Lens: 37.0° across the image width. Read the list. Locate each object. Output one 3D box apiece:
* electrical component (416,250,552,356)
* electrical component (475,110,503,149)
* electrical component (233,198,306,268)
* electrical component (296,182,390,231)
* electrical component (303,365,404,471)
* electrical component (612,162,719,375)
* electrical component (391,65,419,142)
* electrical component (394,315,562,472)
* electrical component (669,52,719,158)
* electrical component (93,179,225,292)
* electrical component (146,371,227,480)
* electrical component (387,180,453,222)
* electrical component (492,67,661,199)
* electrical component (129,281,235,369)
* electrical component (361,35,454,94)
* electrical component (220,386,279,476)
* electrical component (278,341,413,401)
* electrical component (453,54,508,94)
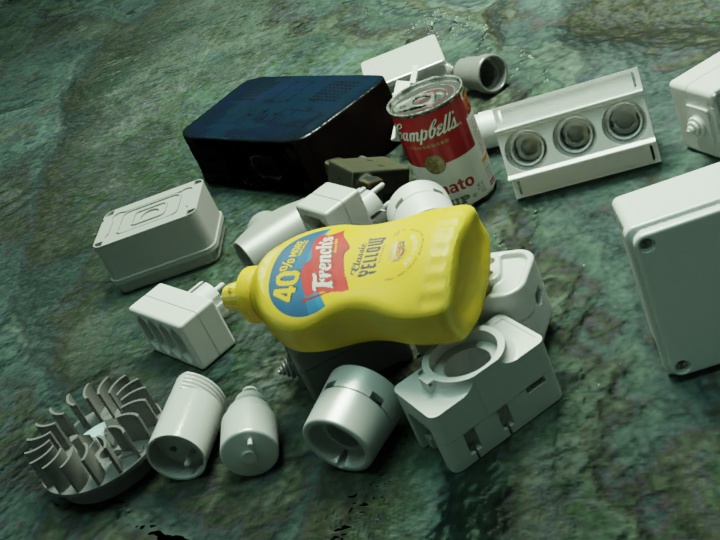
[{"bbox_3d":[0.081,0.028,0.747,0.095,0.059,0.053,-7,33,28],"label":"electrical component"},{"bbox_3d":[0.111,-0.129,1.004,0.065,0.044,0.044,-12,31,12],"label":"electrical component"},{"bbox_3d":[-0.079,-0.032,0.981,0.077,0.043,0.079,-34,30,-16],"label":"electrical component"},{"bbox_3d":[-0.003,-0.046,0.925,0.077,0.065,0.047,-38,32,-23],"label":"electrical component"},{"bbox_3d":[-0.005,0.098,0.703,0.055,0.055,0.047,-2,40,35],"label":"electrical component"},{"bbox_3d":[0.221,-0.005,0.648,0.109,0.108,0.056,-19,27,10],"label":"electrical component"},{"bbox_3d":[0.064,-0.153,1.050,0.064,0.081,0.042,6,36,6],"label":"electrical component"},{"bbox_3d":[0.074,0.074,0.681,0.089,0.055,0.050,-33,30,-16],"label":"electrical component"},{"bbox_3d":[0.291,-0.134,0.854,0.096,0.061,0.061,-31,30,-12],"label":"electrical component"},{"bbox_3d":[-0.194,-0.033,1.055,0.113,0.057,0.078,-19,30,10],"label":"electrical component"},{"bbox_3d":[-0.123,0.108,0.783,0.043,0.043,0.081,-14,31,18],"label":"electrical component"},{"bbox_3d":[0.054,-0.039,0.885,0.055,0.055,0.047,-24,32,1],"label":"electrical component"},{"bbox_3d":[0.181,-0.115,0.900,0.121,0.078,0.063,-14,9,18],"label":"electrical component"},{"bbox_3d":[-0.137,0.035,0.910,0.076,0.047,0.083,-41,33,-28],"label":"electrical component"},{"bbox_3d":[0.053,-0.204,1.161,0.100,0.048,0.099,-20,29,7],"label":"electrical component"},{"bbox_3d":[-0.077,0.109,0.752,0.040,0.040,0.078,-21,29,6],"label":"electrical component"},{"bbox_3d":[-0.020,0.047,0.790,0.096,0.061,0.061,-26,29,-3],"label":"electrical component"},{"bbox_3d":[0.125,-0.205,1.119,0.040,0.040,0.046,-36,26,-20],"label":"electrical component"}]
